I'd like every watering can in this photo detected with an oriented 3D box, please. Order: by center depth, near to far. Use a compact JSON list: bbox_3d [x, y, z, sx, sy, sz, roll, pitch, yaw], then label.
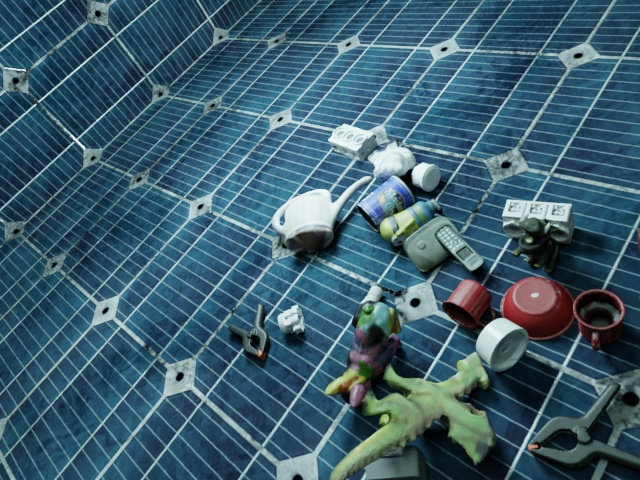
[{"bbox_3d":[0.005,-0.080,1.592,0.346,0.230,0.102,-18,-44,16],"label":"watering can"}]

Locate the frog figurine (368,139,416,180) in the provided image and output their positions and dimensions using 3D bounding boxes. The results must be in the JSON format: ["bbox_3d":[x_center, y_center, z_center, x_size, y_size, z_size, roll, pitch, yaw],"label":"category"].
[{"bbox_3d":[0.232,-0.226,1.577,0.138,0.120,0.162,-17,34,-10],"label":"frog figurine"}]

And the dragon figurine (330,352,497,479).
[{"bbox_3d":[0.218,0.358,1.012,0.243,0.120,0.418,6,32,33],"label":"dragon figurine"}]
